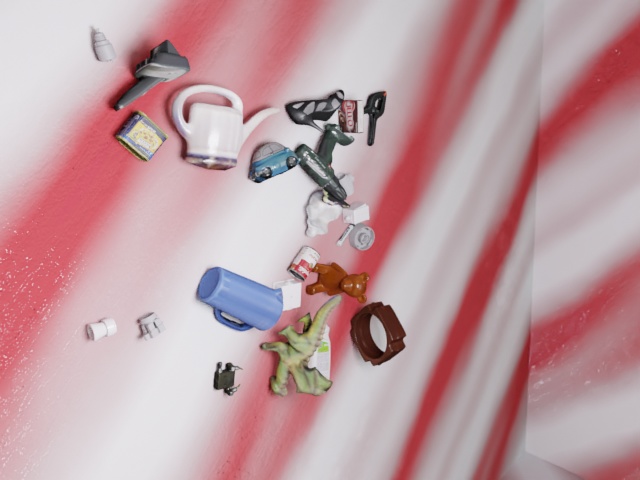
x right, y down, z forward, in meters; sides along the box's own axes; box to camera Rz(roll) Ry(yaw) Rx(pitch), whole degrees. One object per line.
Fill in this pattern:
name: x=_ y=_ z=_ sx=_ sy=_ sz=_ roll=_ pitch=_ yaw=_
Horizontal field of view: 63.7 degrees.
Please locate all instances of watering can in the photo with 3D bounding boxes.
watering can: x=-0.252 y=-0.301 z=1.421 sx=0.348 sy=0.104 sz=0.223 roll=1 pitch=98 yaw=-44

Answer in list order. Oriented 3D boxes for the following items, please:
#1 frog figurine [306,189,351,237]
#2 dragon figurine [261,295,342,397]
frog figurine: x=0.005 y=-0.088 z=1.745 sx=0.138 sy=0.124 sz=0.157 roll=-5 pitch=138 yaw=-53
dragon figurine: x=-0.036 y=0.368 z=1.631 sx=0.123 sy=0.405 sz=0.245 roll=-7 pitch=64 yaw=-59
